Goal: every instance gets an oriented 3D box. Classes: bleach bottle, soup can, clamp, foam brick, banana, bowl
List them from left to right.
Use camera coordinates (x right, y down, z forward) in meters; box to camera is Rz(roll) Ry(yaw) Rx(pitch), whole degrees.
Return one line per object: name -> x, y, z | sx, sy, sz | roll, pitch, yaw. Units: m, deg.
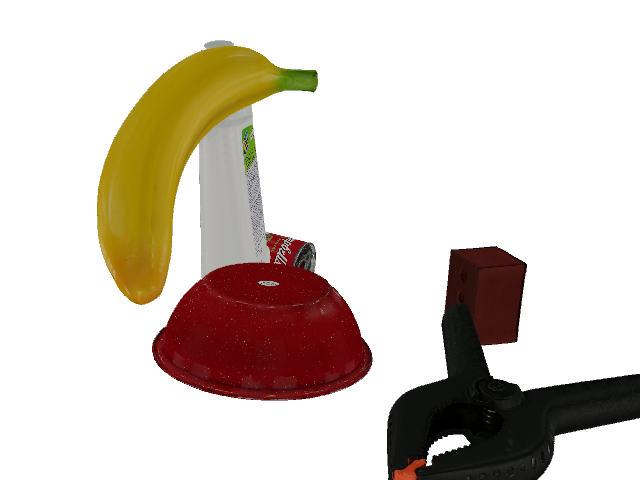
banana -> -0.068, -0.048, 0.533 | 0.070, 0.037, 0.197 | 17, 46, 15
bleach bottle -> -0.091, -0.075, 1.059 | 0.068, 0.251, 0.102 | 0, 27, 4
bowl -> -0.040, 0.056, 0.772 | 0.162, 0.055, 0.162 | 4, 18, -1
soup can -> -0.065, 0.024, 1.265 | 0.102, 0.068, 0.068 | 14, 5, 21
clamp -> 0.096, 0.096, 0.633 | 0.165, 0.036, 0.209 | 20, 30, 39
foam brick -> 0.149, 0.050, 0.971 | 0.051, 0.078, 0.053 | -5, 20, -23
